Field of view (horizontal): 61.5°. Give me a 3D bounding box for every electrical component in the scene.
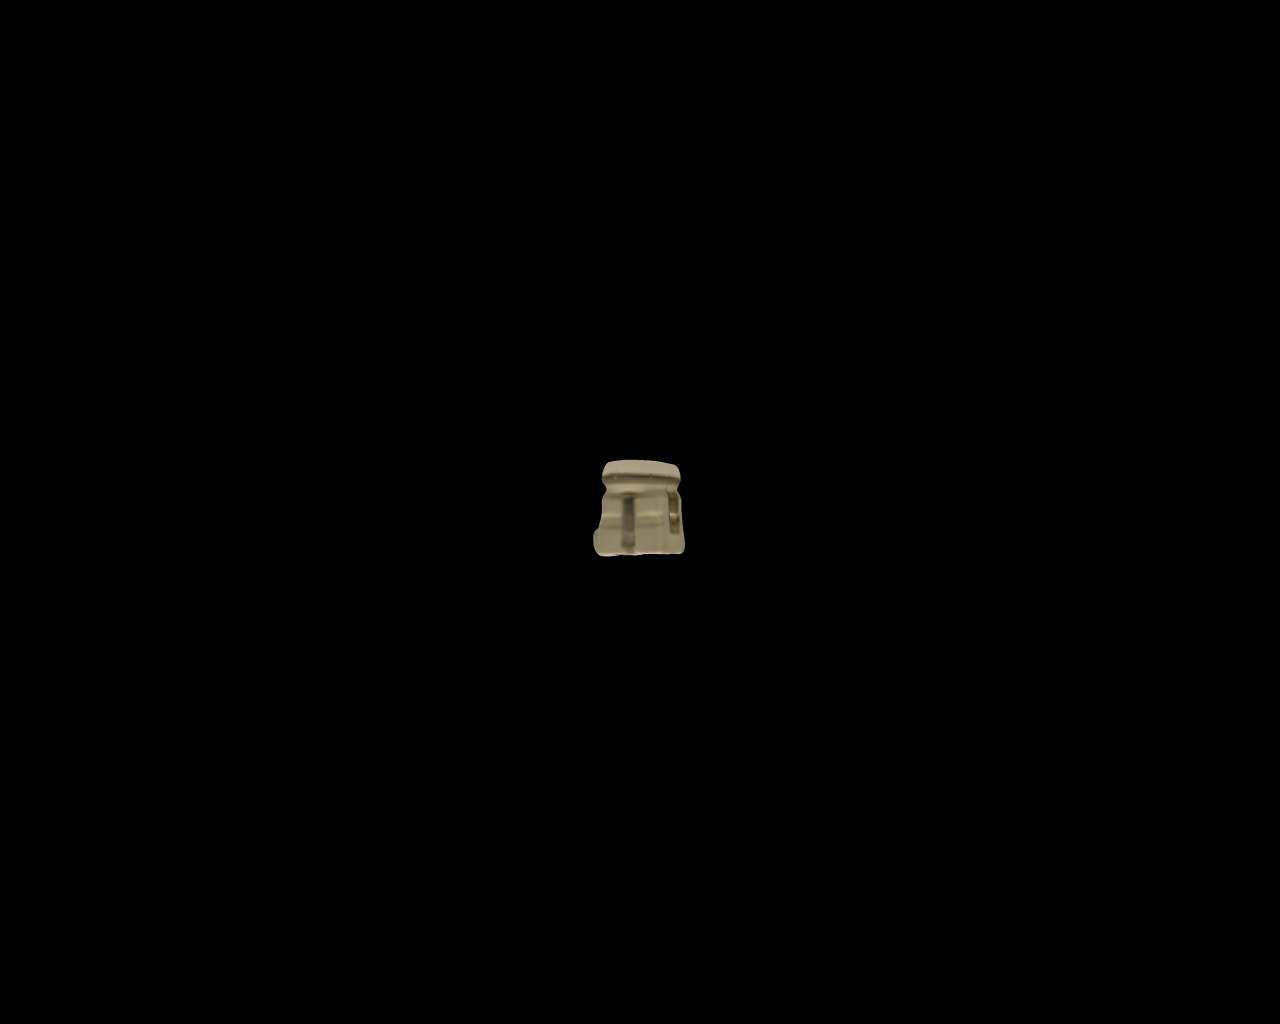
[{"bbox_3d":[0.001,-0.003,0.650,0.066,0.055,0.048,-1,-4,23],"label":"electrical component"}]
